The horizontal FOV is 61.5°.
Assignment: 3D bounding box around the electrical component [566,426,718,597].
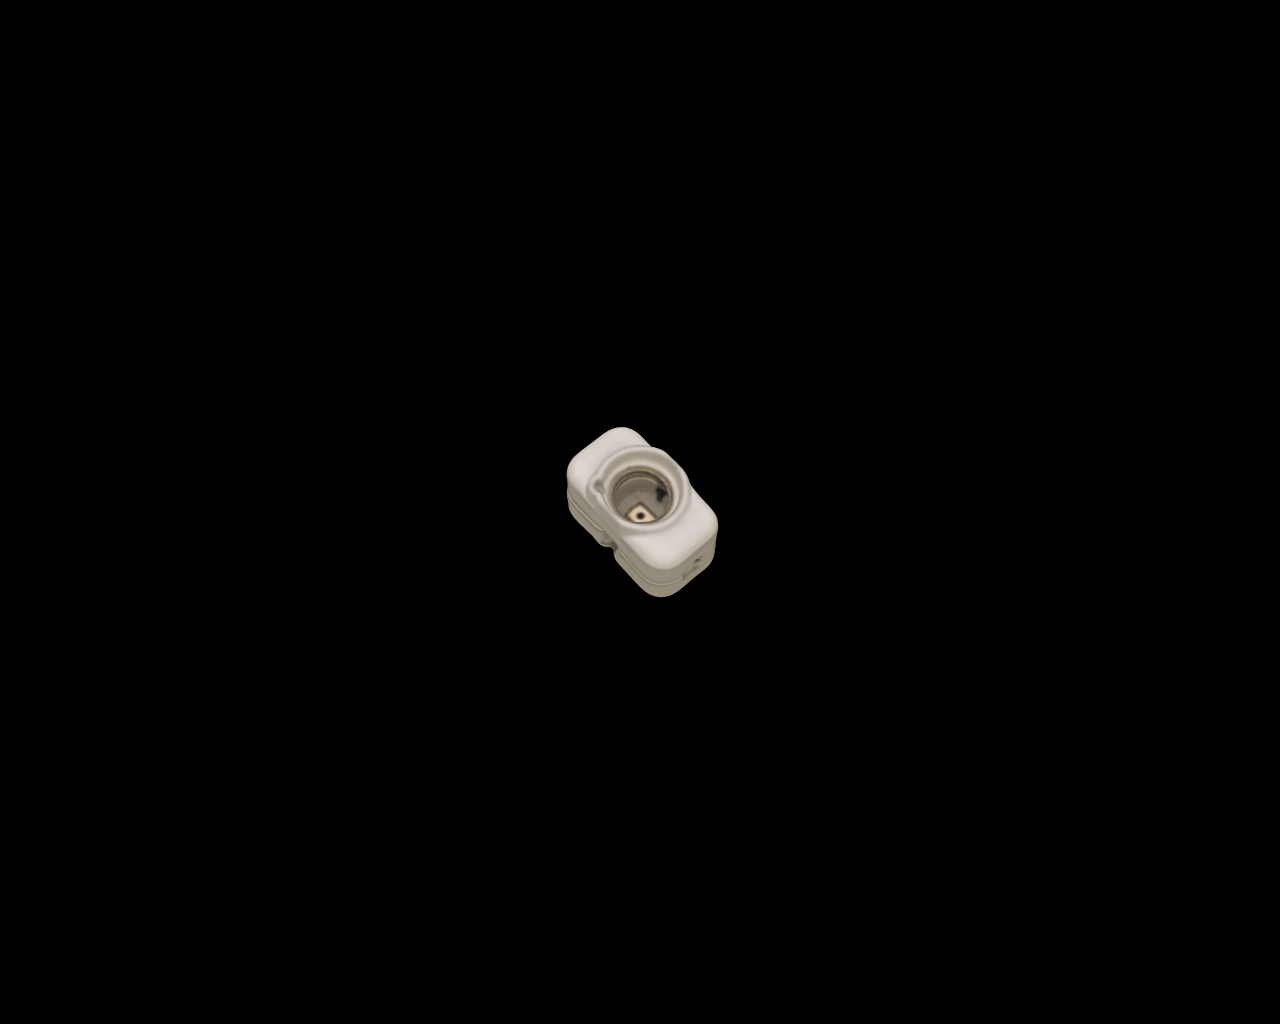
[{"bbox_3d":[0.001,-0.003,0.650,0.054,0.095,0.059,-38,-19,-16],"label":"electrical component"}]
